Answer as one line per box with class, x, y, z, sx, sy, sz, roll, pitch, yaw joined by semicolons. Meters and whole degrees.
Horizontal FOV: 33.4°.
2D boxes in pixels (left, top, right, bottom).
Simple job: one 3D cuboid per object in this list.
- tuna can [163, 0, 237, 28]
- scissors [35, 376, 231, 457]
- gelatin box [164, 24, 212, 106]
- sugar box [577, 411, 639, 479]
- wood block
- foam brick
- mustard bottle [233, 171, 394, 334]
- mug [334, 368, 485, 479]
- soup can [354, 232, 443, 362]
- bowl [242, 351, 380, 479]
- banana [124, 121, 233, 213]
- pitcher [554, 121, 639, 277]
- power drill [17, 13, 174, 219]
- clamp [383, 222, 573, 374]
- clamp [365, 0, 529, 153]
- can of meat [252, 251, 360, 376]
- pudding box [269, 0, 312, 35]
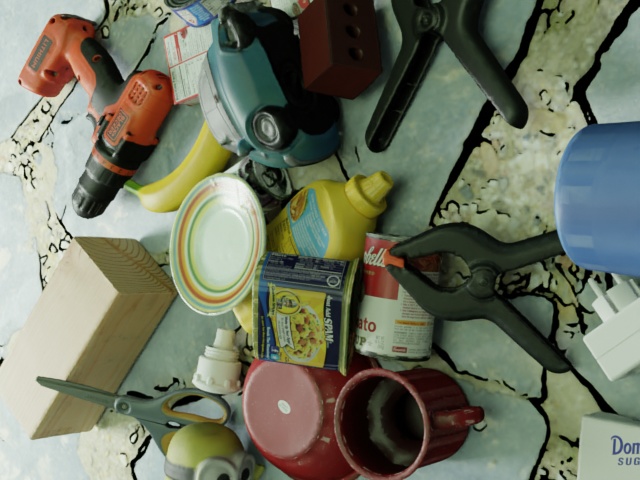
tuna can;-0.111;-0.251;1.045;0.086;0.033;0.086;-26;45;28
scissors;-0.187;0.185;1.077;0.202;0.016;0.096;0;104;10
gelatin box;-0.113;-0.182;1.070;0.089;0.030;0.073;-16;82;35
sugar box;0.236;0.223;0.792;0.093;0.048;0.176;7;90;37
wood block;-0.251;0.104;1.132;0.091;0.090;0.206;46;115;28
foam brick;0.017;-0.172;0.941;0.051;0.052;0.078;-34;57;53
mustard bottle;-0.006;0.001;0.966;0.192;0.058;0.096;-41;46;29
mug;0.082;0.148;0.885;0.117;0.081;0.093;-15;81;36
soup can;0.067;0.047;0.906;0.069;0.068;0.102;9;94;37
bowl;-0.018;0.151;0.978;0.162;0.055;0.162;0;89;36
banana;-0.128;-0.082;1.065;0.198;0.037;0.069;-40;89;32
pitcher;0.280;-0.018;0.705;0.243;0.148;0.145;4;93;40
power drill;-0.251;-0.141;1.158;0.188;0.057;0.185;46;111;25
clamp;0.134;0.041;0.845;0.171;0.039;0.120;4;91;12
clamp;0.094;-0.177;0.910;0.165;0.036;0.210;-14;78;42
can of meat;-0.012;0.062;0.914;0.084;0.057;0.102;7;121;8
pudding box;0.001;-0.252;0.980;0.114;0.039;0.090;-17;79;34
